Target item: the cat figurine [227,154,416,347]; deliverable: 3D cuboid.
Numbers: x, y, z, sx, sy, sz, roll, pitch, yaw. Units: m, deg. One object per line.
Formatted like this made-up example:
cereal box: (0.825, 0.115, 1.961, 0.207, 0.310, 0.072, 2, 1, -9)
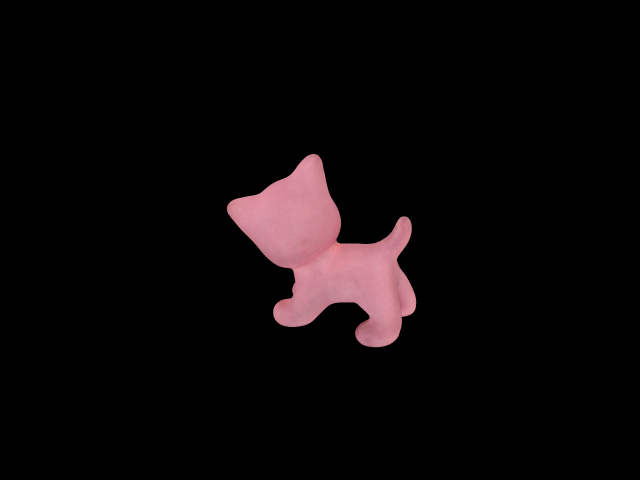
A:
cat figurine: (0.004, 0.001, 0.400, 0.127, 0.118, 0.067, 8, 26, 18)
